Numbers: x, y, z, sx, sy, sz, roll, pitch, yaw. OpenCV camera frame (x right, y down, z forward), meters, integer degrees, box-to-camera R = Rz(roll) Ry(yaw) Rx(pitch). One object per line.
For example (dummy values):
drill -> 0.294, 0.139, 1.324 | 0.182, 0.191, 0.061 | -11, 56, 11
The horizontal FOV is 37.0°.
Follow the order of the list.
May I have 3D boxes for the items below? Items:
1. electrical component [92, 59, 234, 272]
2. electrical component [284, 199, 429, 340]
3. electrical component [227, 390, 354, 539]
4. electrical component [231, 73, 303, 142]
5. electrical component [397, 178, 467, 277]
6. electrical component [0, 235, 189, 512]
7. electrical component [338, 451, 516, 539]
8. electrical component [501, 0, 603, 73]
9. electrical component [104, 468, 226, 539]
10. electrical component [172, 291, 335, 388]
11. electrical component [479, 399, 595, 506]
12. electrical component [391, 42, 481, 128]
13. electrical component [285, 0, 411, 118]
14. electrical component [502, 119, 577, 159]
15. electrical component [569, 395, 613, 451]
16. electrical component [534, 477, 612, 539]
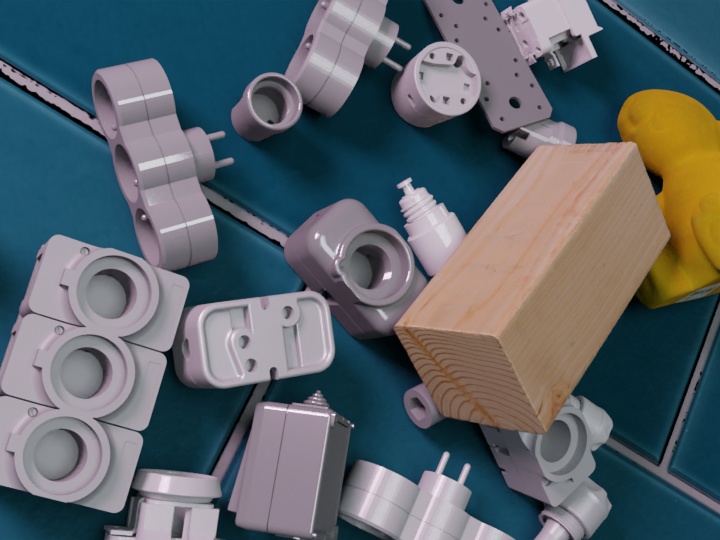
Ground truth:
electrical component -> -0.120, -0.072, 0.710 | 0.074, 0.052, 0.138 | -18, 90, -26
electrical component -> 0.000, 0.000, 0.750 | 0.053, 0.059, 0.095 | -45, 101, -23
electrical component -> -0.044, 0.125, 0.702 | 0.061, 0.061, 0.096 | 6, 76, 13
electrical component -> -0.066, -0.111, 0.743 | 0.040, 0.046, 0.040 | 4, 81, -24
electrical component -> 0.052, -0.031, 0.789 | 0.040, 0.040, 0.078 | -34, 97, -24
electrical component -> -0.172, 0.064, 0.661 | 0.089, 0.062, 0.150 | 20, 75, -21
electrical component -> 0.055, 0.165, 0.755 | 0.138, 0.052, 0.073 | 32, 71, -16
electrical component -> 0.149, -0.195, 0.855 | 0.064, 0.042, 0.081 | -27, 94, -24
electrical component -> -0.118, 0.156, 0.676 | 0.078, 0.058, 0.057 | 10, 81, -23
electrical component -> -0.073, 0.046, 0.707 | 0.095, 0.059, 0.053 | -7, 89, -32
electrical component -> 0.129, 0.119, 0.780 | 0.050, 0.056, 0.089 | -37, 115, -24
electrical component -> 0.055, -0.136, 0.801 | 0.055, 0.047, 0.055 | 4, 81, -24
electrical component -> 0.003, -0.171, 0.780 | 0.074, 0.052, 0.138 | 27, 72, -19
electrical component -> 0.139, -0.102, 0.840 | 0.046, 0.040, 0.040 | 22, 74, -14
electrical component -> 0.161, 0.110, 0.821 | 0.061, 0.035, 0.035 | 35, 70, -14
electrical component -> 0.155, 0.185, 0.803 | 0.062, 0.043, 0.043 | -44, 101, -22
